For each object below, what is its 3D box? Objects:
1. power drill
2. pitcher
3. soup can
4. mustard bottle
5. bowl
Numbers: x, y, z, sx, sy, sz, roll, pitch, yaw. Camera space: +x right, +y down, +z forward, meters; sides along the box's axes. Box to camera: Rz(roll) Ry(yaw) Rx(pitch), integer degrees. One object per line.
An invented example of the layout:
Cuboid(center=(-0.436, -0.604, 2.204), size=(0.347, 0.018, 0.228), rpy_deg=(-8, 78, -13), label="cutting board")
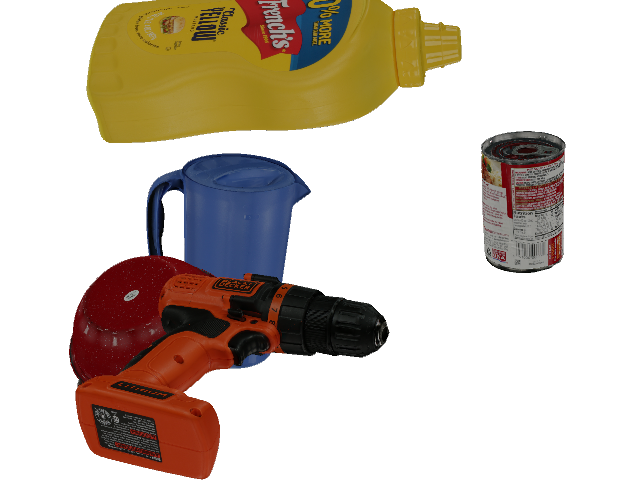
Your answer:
Cuboid(center=(-0.065, 0.087, 0.746), size=(0.185, 0.057, 0.187), rpy_deg=(5, 27, 25), label="power drill")
Cuboid(center=(-0.113, 0.025, 1.271), size=(0.149, 0.243, 0.144), rpy_deg=(21, 27, 32), label="pitcher")
Cuboid(center=(0.170, -0.032, 0.892), size=(0.068, 0.102, 0.068), rpy_deg=(-5, 25, 2), label="soup can")
Cuboid(center=(-0.021, -0.097, 0.569), size=(0.192, 0.058, 0.096), rpy_deg=(-3, 41, 9), label="mustard bottle")
Cuboid(center=(-0.165, 0.066, 0.982), size=(0.162, 0.162, 0.055), rpy_deg=(0, -43, 19), label="bowl")
